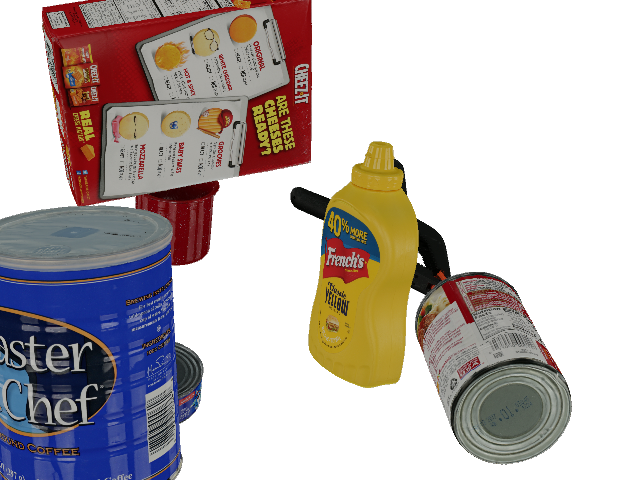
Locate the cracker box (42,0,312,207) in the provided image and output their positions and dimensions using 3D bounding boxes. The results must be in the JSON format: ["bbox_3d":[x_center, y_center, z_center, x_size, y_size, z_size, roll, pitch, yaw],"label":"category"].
[{"bbox_3d":[-0.118,-0.130,0.909,0.213,0.164,0.072,-13,40,-16],"label":"cracker box"}]

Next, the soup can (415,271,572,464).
[{"bbox_3d":[0.097,0.070,0.611,0.068,0.068,0.102,0,26,-7],"label":"soup can"}]

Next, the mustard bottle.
[{"bbox_3d":[0.037,0.015,0.862,0.058,0.192,0.096,-4,21,-32],"label":"mustard bottle"}]

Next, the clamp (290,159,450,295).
[{"bbox_3d":[0.072,-0.011,1.242,0.164,0.036,0.210,-13,51,-27],"label":"clamp"}]

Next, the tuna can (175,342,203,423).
[{"bbox_3d":[-0.144,0.123,0.914,0.086,0.034,0.086,5,30,-3],"label":"tuna can"}]

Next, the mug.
[{"bbox_3d":[-0.161,-0.032,1.156,0.093,0.081,0.117,-3,29,-19],"label":"mug"}]

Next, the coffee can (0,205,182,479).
[{"bbox_3d":[-0.129,0.061,0.580,0.103,0.140,0.103,0,16,0],"label":"coffee can"}]
